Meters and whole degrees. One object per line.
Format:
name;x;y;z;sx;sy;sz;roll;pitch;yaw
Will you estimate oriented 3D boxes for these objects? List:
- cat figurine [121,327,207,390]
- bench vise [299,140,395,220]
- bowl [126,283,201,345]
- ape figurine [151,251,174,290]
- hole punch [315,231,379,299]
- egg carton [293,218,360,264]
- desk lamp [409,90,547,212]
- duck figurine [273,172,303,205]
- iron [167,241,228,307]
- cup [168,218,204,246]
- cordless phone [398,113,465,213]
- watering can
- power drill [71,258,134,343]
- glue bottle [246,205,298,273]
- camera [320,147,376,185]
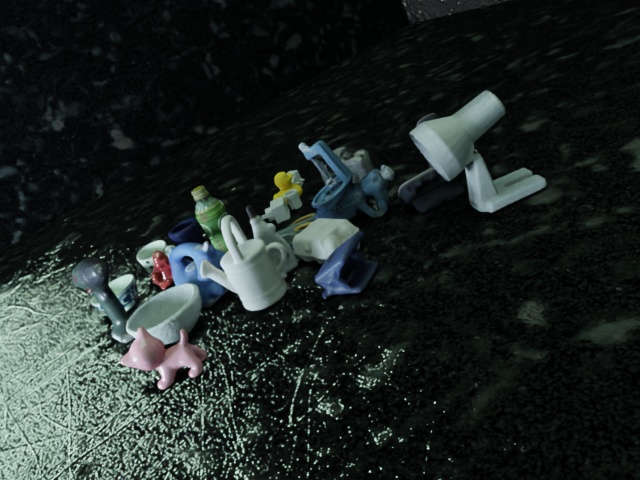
cat figurine;-0.289;0.206;1.048;0.127;0.118;0.067;-24;23;4
bench vise;0.055;-0.146;1.309;0.207;0.220;0.121;-25;23;3
bowl;-0.315;0.169;1.208;0.167;0.075;0.167;-21;24;10
ape figurine;-0.405;0.070;1.486;0.077;0.092;0.076;-21;24;12
hole punch;0.041;0.045;1.083;0.100;0.091;0.109;-9;28;34
egg carton;0.011;0.004;1.228;0.107;0.069;0.149;-41;27;-31
desk lamp;0.299;-0.164;1.106;0.203;0.214;0.117;-25;23;2
duck figurine;-0.104;-0.153;1.657;0.077;0.086;0.105;-4;32;41
iron;-0.291;0.062;1.323;0.257;0.142;0.119;-1;34;45
cup;-0.348;-0.008;1.588;0.118;0.095;0.091;-35;25;-20
cordless phone;0.221;-0.166;1.224;0.147;0.185;0.094;-29;24;-7
watering can;-0.157;0.042;1.161;0.173;0.194;0.100;-30;24;-10
power drill;-0.478;0.127;1.292;0.076;0.209;0.228;-40;27;-30
glue bottle;-0.115;0.000;1.234;0.078;0.173;0.037;-31;24;-13
camera;0.085;-0.213;1.572;0.142;0.101;0.137;-10;28;32
